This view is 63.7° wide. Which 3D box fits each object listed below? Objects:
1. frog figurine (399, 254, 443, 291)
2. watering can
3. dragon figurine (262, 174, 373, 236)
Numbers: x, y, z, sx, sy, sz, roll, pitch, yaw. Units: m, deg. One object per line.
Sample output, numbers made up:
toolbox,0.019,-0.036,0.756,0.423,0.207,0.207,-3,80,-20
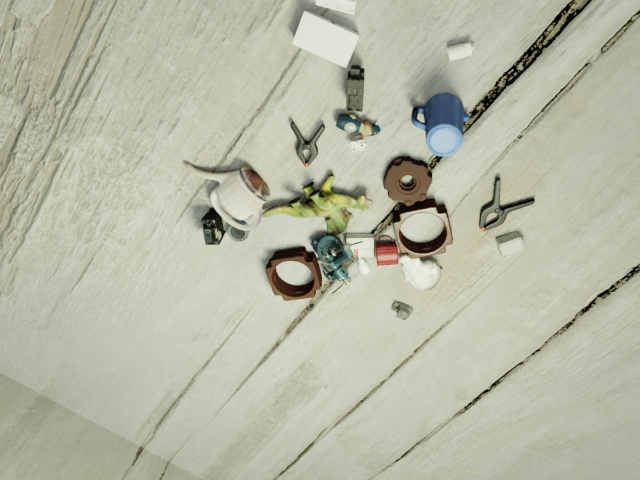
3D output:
frog figurine,0.375,0.114,1.953,0.158,0.126,0.135,38,136,-26
watering can,-0.326,-0.193,1.897,0.222,0.106,0.346,-36,100,22
dragon figurine,0.006,-0.096,1.910,0.407,0.125,0.239,-22,122,28
